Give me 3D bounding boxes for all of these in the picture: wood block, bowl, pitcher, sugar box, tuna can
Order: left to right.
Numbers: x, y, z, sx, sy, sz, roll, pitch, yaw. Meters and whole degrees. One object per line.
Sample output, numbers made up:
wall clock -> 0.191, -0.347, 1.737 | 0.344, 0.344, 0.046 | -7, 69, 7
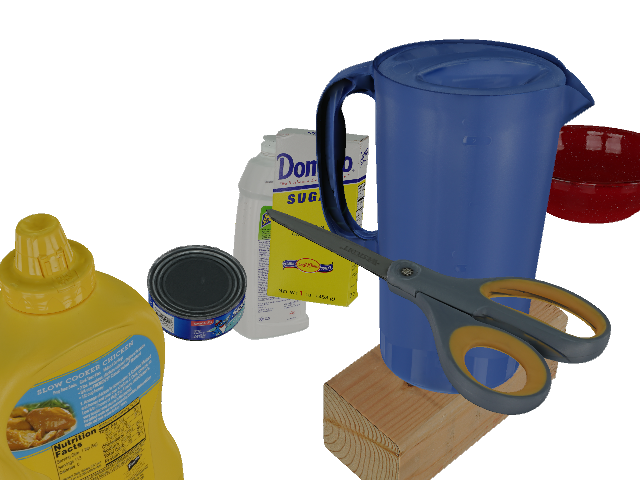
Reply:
tuna can -> -0.107, 0.046, 0.926 | 0.086, 0.086, 0.034 | 4, -45, -4
sugar box -> -0.004, -0.025, 1.113 | 0.093, 0.176, 0.048 | 6, 16, 14
pitcher -> 0.090, -0.017, 0.771 | 0.144, 0.243, 0.149 | -16, 30, -31
wood block -> 0.108, 0.120, 0.920 | 0.205, 0.090, 0.091 | -32, 51, -28
bowl -> 0.253, -0.059, 1.006 | 0.162, 0.055, 0.162 | -1, 25, 0

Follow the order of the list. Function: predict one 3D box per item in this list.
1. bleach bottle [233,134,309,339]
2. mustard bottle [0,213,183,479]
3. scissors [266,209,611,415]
bleach bottle -> -0.057, -0.006, 1.323 | 0.102, 0.251, 0.068 | -9, 24, -34
mustard bottle -> -0.117, 0.071, 0.500 | 0.096, 0.192, 0.058 | -26, 43, -31
scissors -> 0.045, 0.034, 0.551 | 0.202, 0.016, 0.096 | 14, 42, 18
